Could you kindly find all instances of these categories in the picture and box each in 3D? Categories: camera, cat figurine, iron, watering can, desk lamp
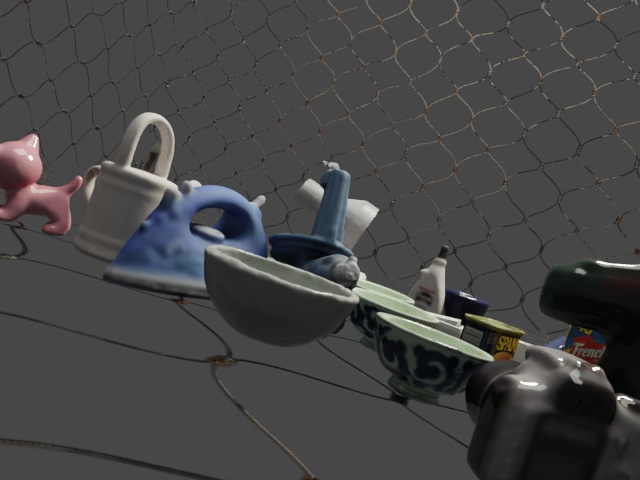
[{"bbox_3d":[0.181,0.136,0.445,0.143,0.101,0.137,19,1,-6],"label":"camera"},{"bbox_3d":[-0.378,-0.078,0.748,0.128,0.118,0.067,19,2,-25],"label":"cat figurine"},{"bbox_3d":[-0.146,-0.008,0.702,0.118,0.141,0.259,20,2,23],"label":"iron"},{"bbox_3d":[-0.228,-0.065,0.737,0.173,0.194,0.101,19,1,-1],"label":"watering can"},{"bbox_3d":[-0.001,-0.009,1.215,0.203,0.213,0.118,19,1,2],"label":"desk lamp"}]

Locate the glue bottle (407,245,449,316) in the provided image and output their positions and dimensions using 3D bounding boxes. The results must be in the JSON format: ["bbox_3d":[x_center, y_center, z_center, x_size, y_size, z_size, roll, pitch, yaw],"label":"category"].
[{"bbox_3d":[0.224,0.093,1.153,0.078,0.173,0.037,20,2,23],"label":"glue bottle"}]

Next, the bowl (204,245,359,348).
[{"bbox_3d":[-0.048,0.065,0.590,0.167,0.075,0.167,19,1,0],"label":"bowl"}]

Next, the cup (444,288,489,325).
[{"bbox_3d":[0.272,0.151,1.163,0.117,0.095,0.092,20,2,18],"label":"cup"}]

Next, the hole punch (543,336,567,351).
[{"bbox_3d":[0.441,0.217,0.999,0.101,0.091,0.108,18,2,-41],"label":"hole punch"}]

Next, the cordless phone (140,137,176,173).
[{"bbox_3d":[-0.261,-0.077,0.899,0.094,0.185,0.147,18,2,-41],"label":"cordless phone"}]

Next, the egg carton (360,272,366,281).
[{"bbox_3d":[0.032,0.083,1.053,0.107,0.069,0.150,19,1,5],"label":"egg carton"}]

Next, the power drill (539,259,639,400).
[{"bbox_3d":[0.291,0.116,0.485,0.228,0.208,0.076,20,2,24],"label":"power drill"}]

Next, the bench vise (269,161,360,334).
[{"bbox_3d":[0.016,0.006,0.772,0.122,0.220,0.206,18,2,-41],"label":"bench vise"}]
